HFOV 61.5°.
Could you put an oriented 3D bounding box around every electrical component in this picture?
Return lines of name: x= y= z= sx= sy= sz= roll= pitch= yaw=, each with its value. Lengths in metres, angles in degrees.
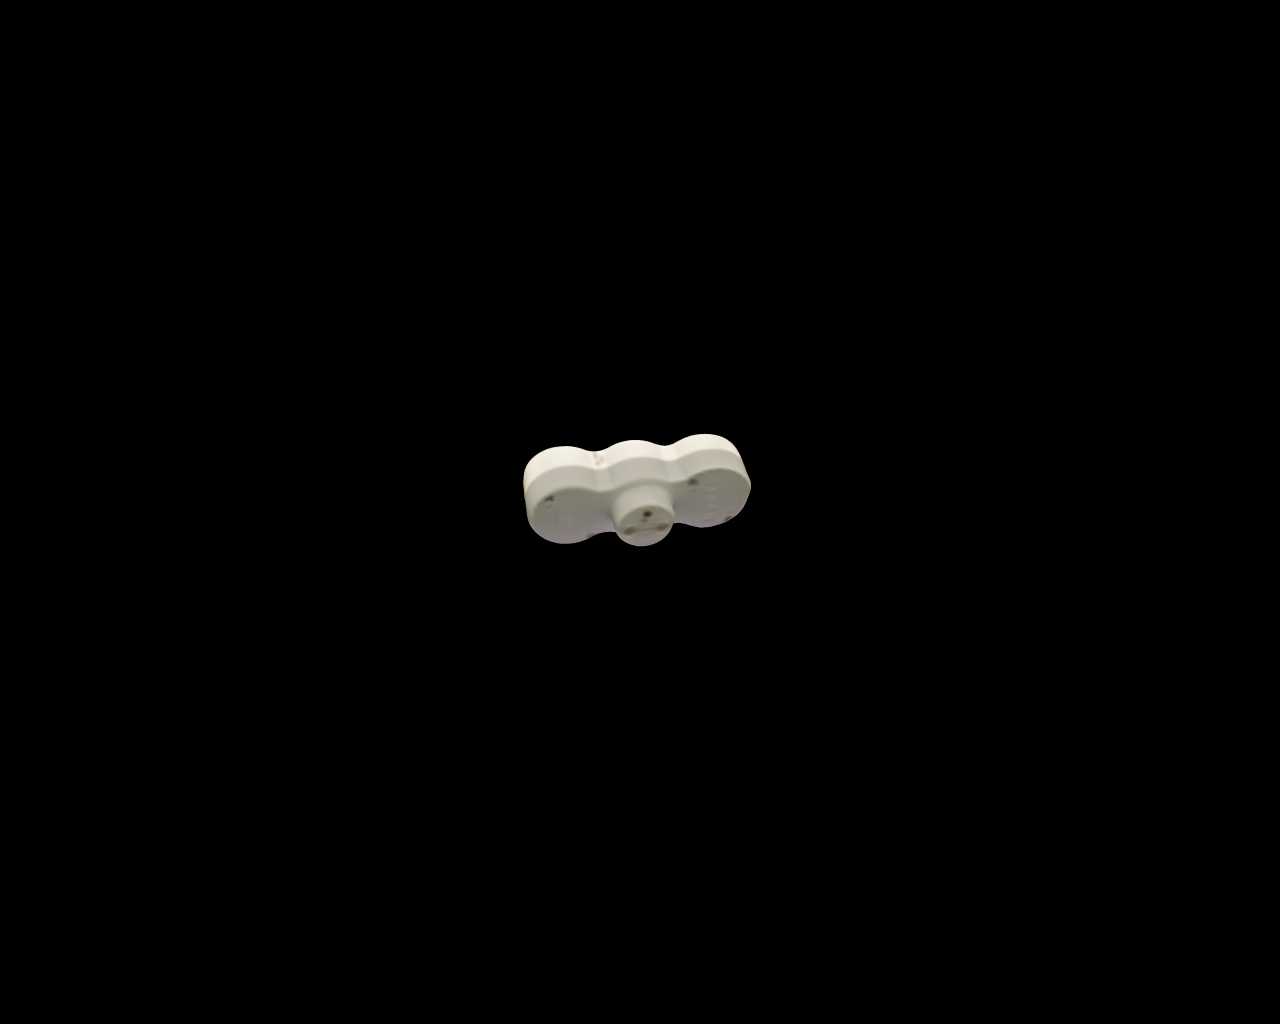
electrical component: x=0.001 y=-0.003 z=0.650 sx=0.138 sy=0.052 sz=0.074 roll=-6 pitch=43 yaw=-7
